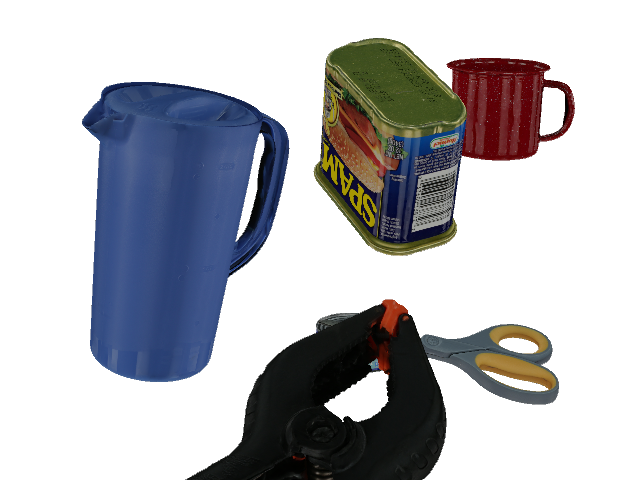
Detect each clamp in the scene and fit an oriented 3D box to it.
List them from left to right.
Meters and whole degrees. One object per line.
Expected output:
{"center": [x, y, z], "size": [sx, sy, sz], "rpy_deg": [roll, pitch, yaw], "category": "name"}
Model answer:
{"center": [0.007, 0.091, 0.399], "size": [0.120, 0.039, 0.171], "rpy_deg": [27, 50, 19], "category": "clamp"}

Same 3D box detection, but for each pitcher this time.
{"center": [-0.123, -0.008, 0.918], "size": [0.149, 0.243, 0.145], "rpy_deg": [13, 20, 7], "category": "pitcher"}

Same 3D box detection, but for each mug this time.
{"center": [0.173, -0.120, 0.977], "size": [0.117, 0.081, 0.093], "rpy_deg": [4, 18, 13], "category": "mug"}

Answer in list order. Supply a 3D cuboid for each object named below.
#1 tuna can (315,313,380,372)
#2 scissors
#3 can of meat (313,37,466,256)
{"center": [0.037, 0.104, 1.089], "size": [0.086, 0.034, 0.086], "rpy_deg": [3, 16, -1], "category": "tuna can"}
{"center": [0.108, 0.082, 0.896], "size": [0.202, 0.016, 0.096], "rpy_deg": [21, 36, 20], "category": "scissors"}
{"center": [0.039, -0.056, 0.610], "size": [0.057, 0.084, 0.102], "rpy_deg": [-15, 42, -21], "category": "can of meat"}
